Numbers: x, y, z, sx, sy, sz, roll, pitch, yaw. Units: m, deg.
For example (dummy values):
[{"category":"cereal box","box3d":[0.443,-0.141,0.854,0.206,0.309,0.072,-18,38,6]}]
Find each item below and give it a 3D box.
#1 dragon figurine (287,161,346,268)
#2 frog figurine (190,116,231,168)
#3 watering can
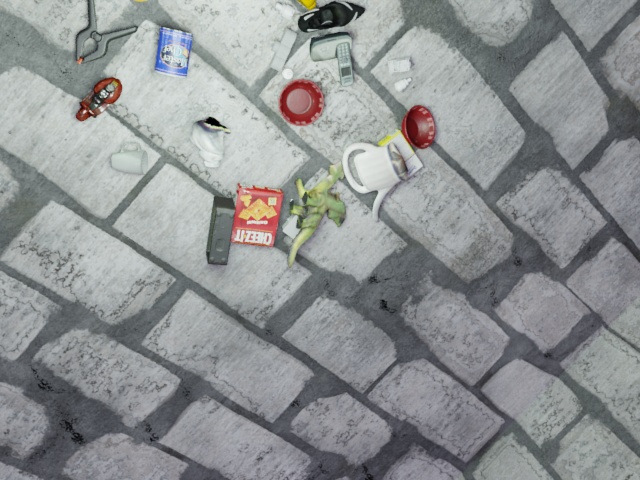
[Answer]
[{"category":"dragon figurine","box3d":[0.006,-0.096,1.903,0.242,0.123,0.408,6,99,-36]},{"category":"frog figurine","box3d":[-0.381,-0.323,1.743,0.138,0.124,0.157,28,113,12]},{"category":"watering can","box3d":[0.224,-0.227,1.920,0.223,0.106,0.341,-17,122,22]}]
